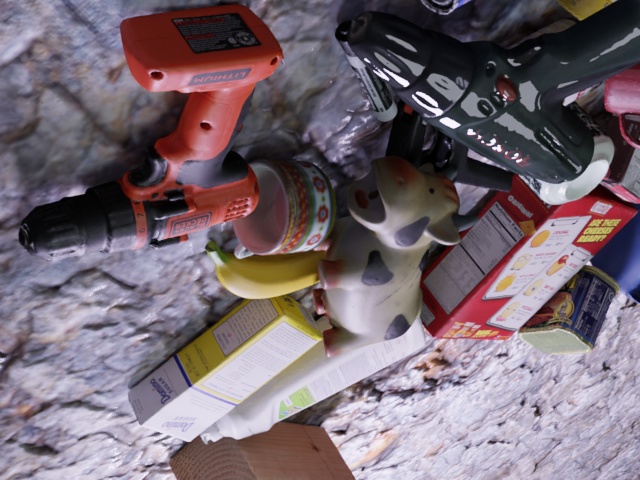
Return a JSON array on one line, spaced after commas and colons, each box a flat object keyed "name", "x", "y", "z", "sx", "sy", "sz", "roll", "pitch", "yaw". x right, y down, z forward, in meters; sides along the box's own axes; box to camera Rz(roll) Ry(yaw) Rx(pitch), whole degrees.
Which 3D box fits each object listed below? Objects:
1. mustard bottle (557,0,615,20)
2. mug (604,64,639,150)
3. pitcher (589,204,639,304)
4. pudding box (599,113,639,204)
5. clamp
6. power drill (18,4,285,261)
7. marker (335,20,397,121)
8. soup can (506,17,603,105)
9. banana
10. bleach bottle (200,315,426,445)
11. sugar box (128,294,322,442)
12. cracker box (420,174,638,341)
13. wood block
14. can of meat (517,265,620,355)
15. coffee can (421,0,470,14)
[{"name": "mustard bottle", "x": 0.256, "y": -0.252, "z": 0.814, "sx": 0.192, "sy": 0.058, "sz": 0.096, "roll": -47, "pitch": 145, "yaw": 21}, {"name": "mug", "x": 0.280, "y": -0.131, "z": 0.883, "sx": 0.093, "sy": 0.082, "sz": 0.117, "roll": -6, "pitch": 103, "yaw": -72}, {"name": "pitcher", "x": 0.417, "y": -0.040, "z": 1.192, "sx": 0.144, "sy": 0.149, "sz": 0.243, "roll": -3, "pitch": 134, "yaw": -41}, {"name": "pudding box", "x": 0.317, "y": -0.099, "z": 1.066, "sx": 0.089, "sy": 0.039, "sz": 0.113, "roll": 20, "pitch": 93, "yaw": -55}, {"name": "clamp", "x": 0.108, "y": -0.063, "z": 0.949, "sx": 0.164, "sy": 0.036, "sz": 0.210, "roll": -39, "pitch": 144, "yaw": -20}, {"name": "power drill", "x": -0.110, "y": -0.067, "z": 0.727, "sx": 0.184, "sy": 0.057, "sz": 0.188, "roll": -17, "pitch": 148, "yaw": -33}, {"name": "marker", "x": 0.036, "y": -0.128, "z": 0.815, "sx": 0.020, "sy": 0.020, "sz": 0.121, "roll": -35, "pitch": 150, "yaw": 1}, {"name": "soup can", "x": 0.178, "y": -0.136, "z": 0.895, "sx": 0.102, "sy": 0.068, "sz": 0.068, "roll": -28, "pitch": 149, "yaw": -12}, {"name": "banana", "x": -0.014, "y": 0.014, "z": 0.951, "sx": 0.197, "sy": 0.037, "sz": 0.070, "roll": -15, "pitch": 144, "yaw": -30}, {"name": "bleach bottle", "x": -0.016, "y": 0.132, "z": 1.093, "sx": 0.250, "sy": 0.068, "sz": 0.102, "roll": -29, "pitch": 149, "yaw": -4}, {"name": "sugar box", "x": -0.089, "y": 0.120, "z": 1.020, "sx": 0.176, "sy": 0.048, "sz": 0.093, "roll": -36, "pitch": 149, "yaw": 9}, {"name": "cracker box", "x": 0.211, "y": 0.013, "z": 1.135, "sx": 0.163, "sy": 0.072, "sz": 0.214, "roll": 8, "pitch": 129, "yaw": -51}, {"name": "wood block", "x": -0.060, "y": 0.266, "z": 1.209, "sx": 0.090, "sy": 0.091, "sz": 0.205, "roll": -45, "pitch": 148, "yaw": 17}, {"name": "can of meat", "x": 0.279, "y": 0.081, "z": 1.207, "sx": 0.102, "sy": 0.057, "sz": 0.084, "roll": -17, "pitch": -138, "yaw": 63}, {"name": "coffee can", "x": 0.117, "y": -0.222, "z": 0.679, "sx": 0.140, "sy": 0.103, "sz": 0.103, "roll": -30, "pitch": 149, "yaw": -7}]
